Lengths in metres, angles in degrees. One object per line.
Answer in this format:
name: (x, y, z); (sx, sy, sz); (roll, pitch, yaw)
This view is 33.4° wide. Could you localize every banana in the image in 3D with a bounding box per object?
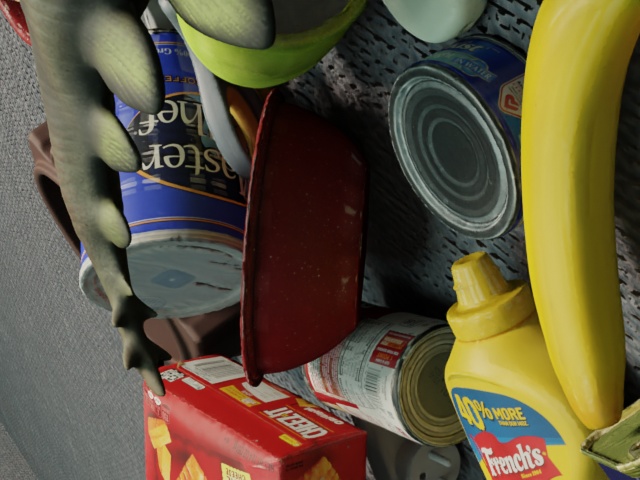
banana: (0.098, -0.022, 0.399); (0.069, 0.037, 0.198); (-104, 8, -59)

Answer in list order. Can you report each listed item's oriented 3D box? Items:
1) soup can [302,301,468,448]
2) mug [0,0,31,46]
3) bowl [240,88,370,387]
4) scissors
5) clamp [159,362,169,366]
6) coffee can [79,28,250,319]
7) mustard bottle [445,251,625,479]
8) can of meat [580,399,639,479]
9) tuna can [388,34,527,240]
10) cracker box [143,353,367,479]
soup can: (0.042, 0.073, 0.602); (0.102, 0.068, 0.068); (8, 123, 61)
mug: (-0.186, -0.201, 0.739); (0.117, 0.081, 0.093); (55, 155, 13)
bowl: (-0.004, 0.001, 0.574); (0.162, 0.055, 0.162); (5, -91, -85)
scissors: (-0.070, -0.105, 0.562); (0.201, 0.016, 0.096); (45, -148, -51)
clamp: (-0.141, 0.072, 0.960); (0.120, 0.039, 0.171); (-152, 61, -65)
coffee can: (-0.091, -0.038, 0.630); (0.103, 0.102, 0.140); (111, 154, -60)
mustard bottle: (0.108, 0.094, 0.508); (0.096, 0.058, 0.191); (-5, 111, 65)
can of meat: (0.152, 0.100, 0.402); (0.084, 0.057, 0.102); (55, 179, 7)
tuna can: (0.068, -0.044, 0.467); (0.086, 0.033, 0.086); (45, 151, 33)
cracker box: (-0.046, 0.198, 0.670); (0.164, 0.071, 0.214); (19, 112, 51)
